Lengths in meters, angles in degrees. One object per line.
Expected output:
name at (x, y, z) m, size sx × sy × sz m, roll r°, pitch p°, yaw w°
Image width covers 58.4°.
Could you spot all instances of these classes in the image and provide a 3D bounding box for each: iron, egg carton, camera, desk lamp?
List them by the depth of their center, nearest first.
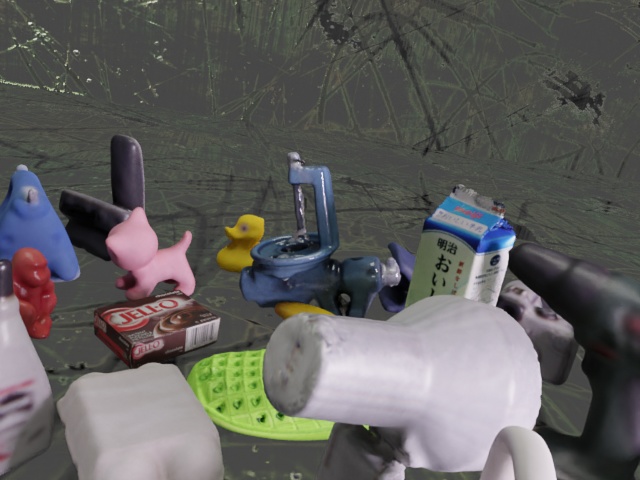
desk lamp at (0.028, 0.140, 0.376) m, size 0.204 × 0.213 × 0.117 m, roll -3°, pitch 22°, yaw -34°
egg carton at (-0.143, 0.158, 0.455) m, size 0.107 × 0.069 × 0.149 m, roll -3°, pitch 22°, yaw -35°
iron at (-0.397, -0.033, 0.770) m, size 0.119 × 0.141 × 0.257 m, roll -2°, pitch 22°, yaw -32°
camera at (0.290, 0.110, 0.789) m, size 0.142 × 0.101 × 0.137 m, roll 22°, pitch 22°, yaw 31°

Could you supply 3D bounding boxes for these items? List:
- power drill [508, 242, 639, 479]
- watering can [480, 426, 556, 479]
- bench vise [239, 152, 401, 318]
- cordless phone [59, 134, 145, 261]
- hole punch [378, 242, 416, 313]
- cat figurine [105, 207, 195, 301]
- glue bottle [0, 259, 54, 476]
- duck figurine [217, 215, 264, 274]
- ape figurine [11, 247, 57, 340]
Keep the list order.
power drill at (0.265, 0.130, 0.542) m, size 0.228 × 0.208 × 0.076 m, roll 21°, pitch 21°, yaw 28°
watering can at (0.095, 0.188, 0.300) m, size 0.173 × 0.194 × 0.100 m, roll 6°, pitch 19°, yaw -12°
bench vise at (0.005, -0.001, 0.772) m, size 0.208 × 0.220 × 0.121 m, roll 6°, pitch 19°, yaw -12°
cordless phone at (-0.321, -0.076, 0.868) m, size 0.147 × 0.185 × 0.094 m, roll 17°, pitch 19°, yaw 19°
hole punch at (0.146, 0.059, 0.875) m, size 0.101 × 0.091 × 0.108 m, roll 9°, pitch 18°, yaw -5°
cat figurine at (-0.226, 0.016, 0.756) m, size 0.128 × 0.118 × 0.067 m, roll -5°, pitch 24°, yaw -39°
glue bottle at (-0.238, 0.095, 0.426) m, size 0.037 × 0.173 × 0.078 m, roll 20°, pitch 21°, yaw 27°
duck figurine at (-0.109, 0.002, 0.912) m, size 0.105 × 0.086 × 0.077 m, roll -1°, pitch 21°, yaw -30°
ape figurine at (-0.323, 0.053, 0.632) m, size 0.076 × 0.092 × 0.078 m, roll 15°, pitch 19°, yaw 13°
